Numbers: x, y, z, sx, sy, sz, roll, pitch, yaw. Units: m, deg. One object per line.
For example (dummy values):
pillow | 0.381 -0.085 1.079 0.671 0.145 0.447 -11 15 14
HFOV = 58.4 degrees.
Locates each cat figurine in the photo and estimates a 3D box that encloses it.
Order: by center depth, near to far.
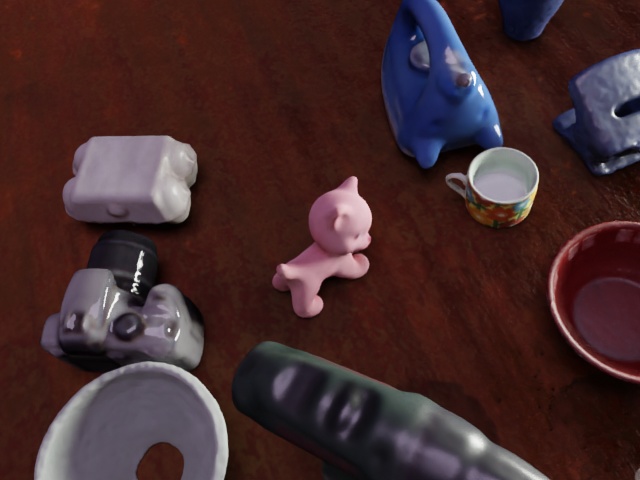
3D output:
cat figurine | 0.005 0.002 0.572 0.128 0.118 0.067 -41 64 -15

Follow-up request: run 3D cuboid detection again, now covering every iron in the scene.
iron | 0.126 -0.217 0.664 0.118 0.141 0.258 -14 61 -1

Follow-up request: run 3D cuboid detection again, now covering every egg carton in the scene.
egg carton | -0.218 -0.066 0.663 0.150 0.069 0.107 0 61 7

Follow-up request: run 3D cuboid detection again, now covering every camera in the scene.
camera | -0.194 0.057 0.575 0.143 0.101 0.137 -1 61 6

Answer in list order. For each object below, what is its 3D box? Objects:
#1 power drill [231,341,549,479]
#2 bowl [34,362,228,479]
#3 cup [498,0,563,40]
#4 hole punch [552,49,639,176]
power drill | 0.049 0.157 0.430 0.229 0.209 0.076 22 66 17
bowl | -0.155 0.200 0.507 0.167 0.075 0.167 -3 61 5
cup | 0.260 -0.314 0.728 0.091 0.095 0.117 -12 61 0
hole punch | 0.331 -0.140 0.627 0.109 0.091 0.101 -23 61 -6
